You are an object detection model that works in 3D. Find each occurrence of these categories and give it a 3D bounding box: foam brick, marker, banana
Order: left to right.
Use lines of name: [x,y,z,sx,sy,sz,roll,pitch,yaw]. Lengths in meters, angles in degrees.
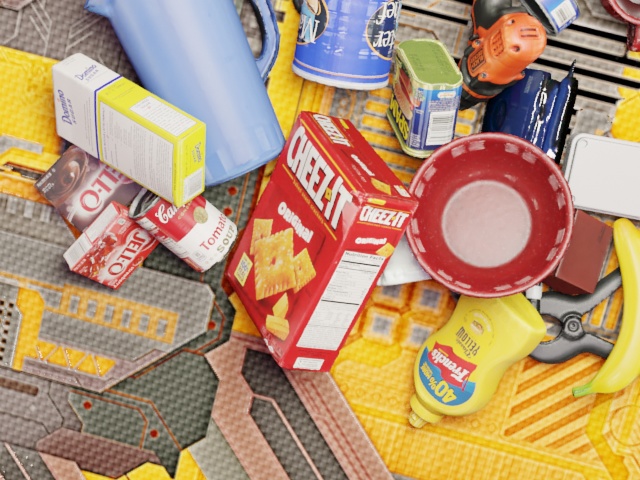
marker: [0.232,0.032,1.148,0.020,0.020,0.121,7,83,4]
foam brick: [0.264,0.013,1.124,0.053,0.051,0.078,26,77,-20]
banana: [0.321,0.078,1.118,0.069,0.037,0.198,14,89,3]

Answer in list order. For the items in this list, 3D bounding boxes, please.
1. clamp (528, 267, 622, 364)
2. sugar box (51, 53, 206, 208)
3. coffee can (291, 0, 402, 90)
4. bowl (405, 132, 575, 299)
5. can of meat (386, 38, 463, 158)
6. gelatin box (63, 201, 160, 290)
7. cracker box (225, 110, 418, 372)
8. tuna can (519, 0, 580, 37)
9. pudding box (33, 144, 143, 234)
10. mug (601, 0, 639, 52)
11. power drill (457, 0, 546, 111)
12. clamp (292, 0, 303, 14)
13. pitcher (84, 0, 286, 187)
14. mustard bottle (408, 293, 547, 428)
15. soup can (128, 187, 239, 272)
clamp: [0.279,0.082,1.159,0.171,0.039,0.120,1,83,6]
sugar box: [-0.196,-0.113,1.090,0.176,0.048,0.093,33,139,23]
coffee can: [0.031,-0.234,1.086,0.103,0.102,0.140,11,112,4]
bowl: [0.163,-0.020,1.038,0.162,0.055,0.162,-1,81,7]
can of meat: [0.107,-0.147,1.092,0.057,0.102,0.084,-4,129,-11]
gelatin box: [-0.226,0.006,1.178,0.089,0.073,0.030,-46,51,11]
cracker box: [-0.007,0.001,1.086,0.072,0.164,0.214,8,121,-33]
tuna can: [0.226,-0.251,1.087,0.034,0.086,0.086,-39,94,8]
pudding box: [-0.245,-0.068,1.185,0.113,0.039,0.090,-44,92,10]
mug: [0.327,-0.249,1.079,0.093,0.081,0.117,3,99,5]
power drill: [0.159,-0.237,1.075,0.057,0.185,0.187,-7,81,-19]
clamp: [-0.044,-0.347,1.123,0.210,0.036,0.165,30,100,-3]
pitcher: [-0.120,-0.188,1.118,0.149,0.144,0.243,-20,100,21]
mustard bottle: [0.154,0.133,1.152,0.096,0.058,0.192,51,121,31]
soup can: [-0.146,-0.020,1.153,0.068,0.068,0.102,-44,114,10]
